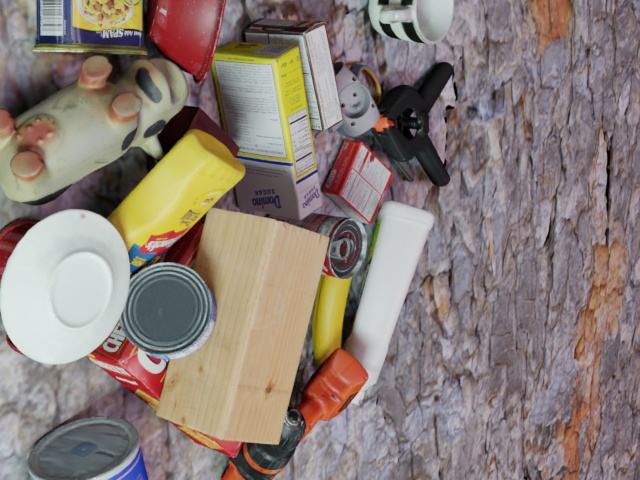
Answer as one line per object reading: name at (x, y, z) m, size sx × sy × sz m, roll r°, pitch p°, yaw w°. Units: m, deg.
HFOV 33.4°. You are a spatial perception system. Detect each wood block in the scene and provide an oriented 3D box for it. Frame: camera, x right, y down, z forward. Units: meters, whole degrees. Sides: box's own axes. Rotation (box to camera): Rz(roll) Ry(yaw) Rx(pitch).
wood block at (-0.072, 0.082, 1.022) m, size 0.090 × 0.090 × 0.206 m, roll 18°, pitch 84°, yaw -52°

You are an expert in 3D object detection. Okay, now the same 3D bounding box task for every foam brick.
foam brick at (-0.127, -0.092, 1.054) m, size 0.078 × 0.051 × 0.053 m, roll 46°, pitch 62°, yaw -48°

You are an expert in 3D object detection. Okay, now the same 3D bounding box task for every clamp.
clamp at (0.121, -0.157, 1.348) m, size 0.209 × 0.036 × 0.164 m, roll 4°, pitch 89°, yaw -60°

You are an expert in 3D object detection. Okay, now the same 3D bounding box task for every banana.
banana at (0.021, 0.074, 1.300) m, size 0.069 × 0.037 × 0.198 m, roll 16°, pitch 87°, yaw -52°

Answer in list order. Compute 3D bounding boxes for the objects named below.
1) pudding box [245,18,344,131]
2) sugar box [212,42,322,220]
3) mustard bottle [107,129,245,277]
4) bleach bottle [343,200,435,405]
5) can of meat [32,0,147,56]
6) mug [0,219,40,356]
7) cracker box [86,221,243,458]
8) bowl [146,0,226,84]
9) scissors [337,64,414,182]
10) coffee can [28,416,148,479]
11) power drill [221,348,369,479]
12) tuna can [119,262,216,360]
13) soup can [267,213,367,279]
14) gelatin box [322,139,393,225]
pudding box at (-0.028, -0.174, 1.126) m, size 0.039 × 0.090 × 0.113 m, roll -39°, pitch 127°, yaw -39°
sugar box at (-0.055, -0.113, 1.106) m, size 0.048 × 0.093 × 0.176 m, roll -36°, pitch 127°, yaw -41°
mustard bottle at (-0.157, -0.016, 0.983) m, size 0.192 × 0.058 × 0.096 m, roll -45°, pitch 169°, yaw 9°
bleach bottle at (0.073, 0.081, 1.328) m, size 0.102 × 0.068 × 0.251 m, roll 106°, pitch 1°, yaw -85°
can of meat at (-0.199, -0.204, 0.926) m, size 0.101 × 0.058 × 0.084 m, roll -10°, pitch 105°, yaw -52°
mug at (-0.236, 0.044, 0.925) m, size 0.093 × 0.082 × 0.117 m, roll 35°, pitch 72°, yaw -51°
cracker box at (-0.123, 0.102, 1.094) m, size 0.164 × 0.072 × 0.213 m, roll -61°, pitch 139°, yaw -21°
bowl at (-0.123, -0.226, 0.967) m, size 0.055 × 0.162 × 0.162 m, roll 7°, pitch 95°, yaw -16°
scissors at (0.066, -0.123, 1.322) m, size 0.096 × 0.016 × 0.201 m, roll -48°, pitch 134°, yaw -31°
coffee can at (-0.206, 0.252, 1.002) m, size 0.102 × 0.103 × 0.140 m, roll -34°, pitch 125°, yaw -42°
power drill at (-0.024, 0.201, 1.197) m, size 0.187 × 0.057 × 0.185 m, roll -38°, pitch 169°, yaw -43°
tuna can at (-0.138, 0.065, 0.971) m, size 0.034 × 0.086 × 0.086 m, roll 74°, pitch 37°, yaw -73°
soup can at (-0.008, 0.001, 1.189) m, size 0.068 × 0.102 × 0.068 m, roll -18°, pitch 113°, yaw -49°
gelatin box at (0.046, -0.071, 1.299) m, size 0.089 × 0.030 × 0.073 m, roll 39°, pitch 70°, yaw -50°
